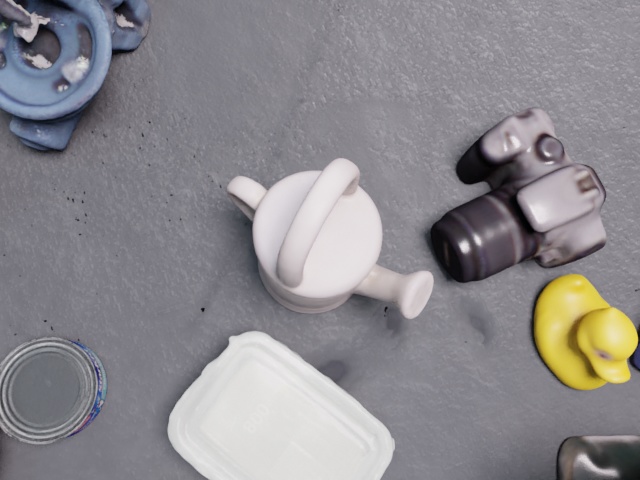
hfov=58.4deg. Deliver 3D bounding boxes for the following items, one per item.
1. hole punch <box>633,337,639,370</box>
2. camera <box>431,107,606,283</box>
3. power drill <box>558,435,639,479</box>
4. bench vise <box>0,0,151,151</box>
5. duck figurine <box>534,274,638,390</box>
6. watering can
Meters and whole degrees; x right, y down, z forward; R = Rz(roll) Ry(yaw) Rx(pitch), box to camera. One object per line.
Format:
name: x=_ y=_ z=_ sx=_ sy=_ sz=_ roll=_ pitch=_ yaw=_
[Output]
hole punch: x=0.350 y=0.086 z=0.502 sx=0.108 sy=0.091 sz=0.101 roll=27 pitch=77 yaw=3
camera: x=0.166 y=-0.032 z=0.512 sx=0.137 sy=0.101 sz=0.143 roll=-24 pitch=80 yaw=-9
power drill: x=0.263 y=0.191 z=0.413 sx=0.229 sy=0.208 sz=0.075 roll=-1 pitch=77 yaw=-4
bench vise: x=-0.227 y=-0.199 z=0.462 sx=0.121 sy=0.219 sz=0.207 roll=6 pitch=77 yaw=-2
duck figurine: x=0.238 y=0.078 z=0.499 sx=0.077 sy=0.086 sz=0.104 roll=-9 pitch=78 yaw=-6
watering can: x=0.005 y=0.000 z=0.446 sx=0.173 sy=0.194 sz=0.101 roll=11 pitch=77 yaw=-1
